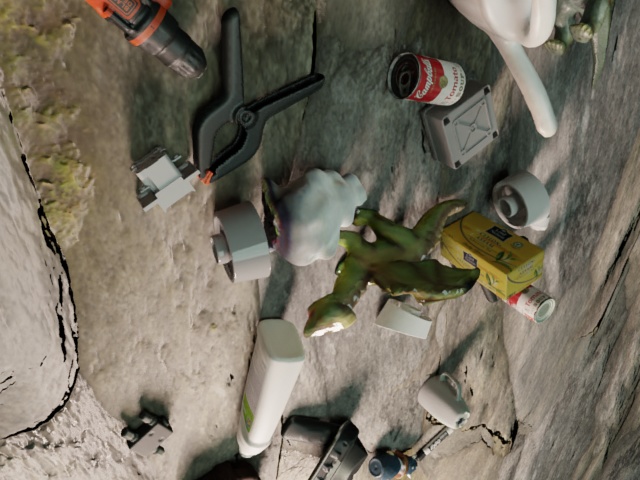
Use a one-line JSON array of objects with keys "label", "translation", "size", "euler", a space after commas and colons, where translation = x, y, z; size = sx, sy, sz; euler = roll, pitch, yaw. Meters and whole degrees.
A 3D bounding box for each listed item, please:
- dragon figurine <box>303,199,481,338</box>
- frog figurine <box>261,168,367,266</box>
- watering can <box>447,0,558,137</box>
[{"label": "dragon figurine", "translation": [0.141, 0.034, 0.800], "size": [0.413, 0.246, 0.120], "euler": [-23, 122, -20]}, {"label": "frog figurine", "translation": [0.002, -0.037, 0.743], "size": [0.160, 0.123, 0.136], "euler": [-11, 100, -17]}, {"label": "watering can", "translation": [0.242, -0.315, 0.692], "size": [0.104, 0.229, 0.340], "euler": [-24, 130, 3]}]
